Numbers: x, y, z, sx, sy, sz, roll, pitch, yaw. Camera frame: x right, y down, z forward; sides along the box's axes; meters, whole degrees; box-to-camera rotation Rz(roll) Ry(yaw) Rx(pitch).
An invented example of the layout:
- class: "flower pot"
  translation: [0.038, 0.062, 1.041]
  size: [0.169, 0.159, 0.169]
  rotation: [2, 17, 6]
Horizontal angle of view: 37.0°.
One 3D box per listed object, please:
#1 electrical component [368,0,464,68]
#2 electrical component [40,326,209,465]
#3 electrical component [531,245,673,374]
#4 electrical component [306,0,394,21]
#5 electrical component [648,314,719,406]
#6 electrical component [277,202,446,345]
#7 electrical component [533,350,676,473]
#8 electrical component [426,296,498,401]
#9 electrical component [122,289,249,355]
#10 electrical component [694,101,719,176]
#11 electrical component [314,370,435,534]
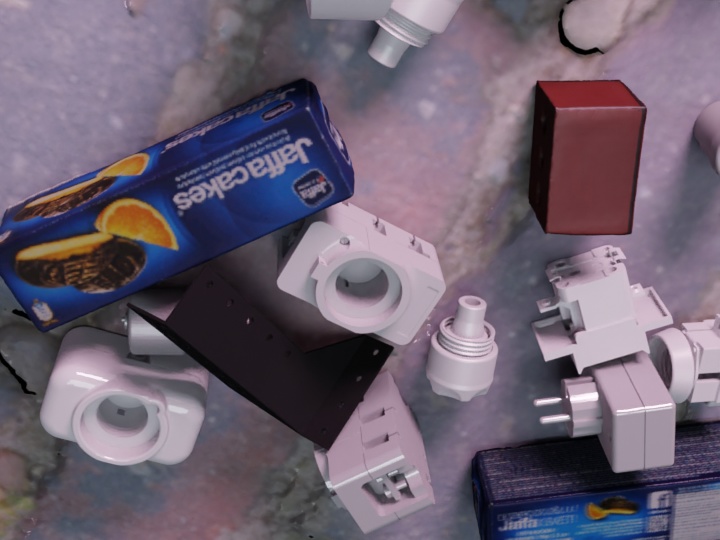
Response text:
- class: "electrical component"
  translation: [0.027, -0.138, 0.573]
  size: [0.043, 0.043, 0.062]
  rotation: [25, 115, -16]
- class: "electrical component"
  translation: [-0.145, 0.081, 0.667]
  size: [0.095, 0.059, 0.053]
  rotation: [17, 115, -13]
- class: "electrical component"
  translation: [0.146, 0.022, 0.668]
  size: [0.081, 0.042, 0.063]
  rotation: [-17, 116, 5]
- class: "electrical component"
  translation: [-0.010, -0.171, 0.523]
  size: [0.064, 0.099, 0.099]
  rotation: [5, 118, -13]
- class: "electrical component"
  translation: [0.217, 0.060, 0.692]
  size: [0.055, 0.048, 0.066]
  rotation: [-2, 119, -12]
- class: "electrical component"
  translation: [0.000, 0.000, 0.637]
  size: [0.089, 0.055, 0.050]
  rotation: [26, 113, -17]
- class: "electrical component"
  translation: [0.149, 0.085, 0.678]
  size: [0.076, 0.083, 0.047]
  rotation: [-8, 118, 0]
- class: "electrical component"
  translation: [0.066, 0.047, 0.674]
  size: [0.043, 0.043, 0.062]
  rotation: [4, 116, -7]
- class: "electrical component"
  translation: [-0.107, 0.032, 0.655]
  size: [0.078, 0.040, 0.040]
  rotation: [1, 118, -5]
- class: "electrical component"
  translation: [0.217, -0.074, 0.619]
  size: [0.040, 0.046, 0.040]
  rotation: [-2, 118, -3]
- class: "electrical component"
  translation: [0.007, 0.115, 0.680]
  size: [0.056, 0.089, 0.050]
  rotation: [-26, 117, 9]
